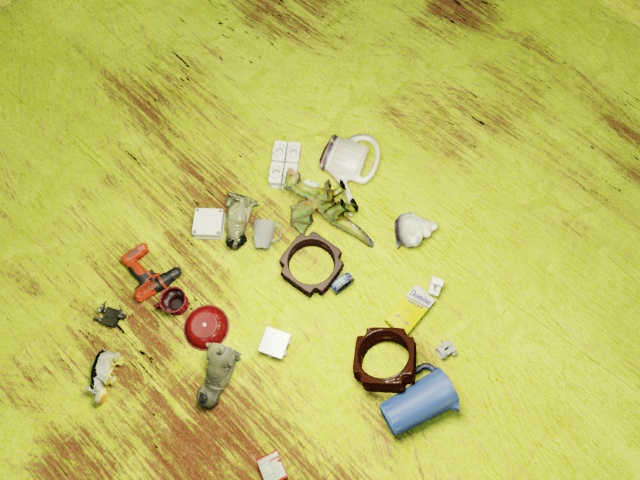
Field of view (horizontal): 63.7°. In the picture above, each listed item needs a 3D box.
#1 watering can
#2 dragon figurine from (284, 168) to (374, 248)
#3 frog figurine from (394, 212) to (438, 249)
[{"bbox_3d":[0.099,-0.275,2.002,0.225,0.102,0.352,21,72,9],"label":"watering can"},{"bbox_3d":[0.006,-0.096,1.909,0.241,0.124,0.406,-24,105,24],"label":"dragon figurine"},{"bbox_3d":[0.356,-0.040,1.903,0.159,0.120,0.141,-7,49,9],"label":"frog figurine"}]
